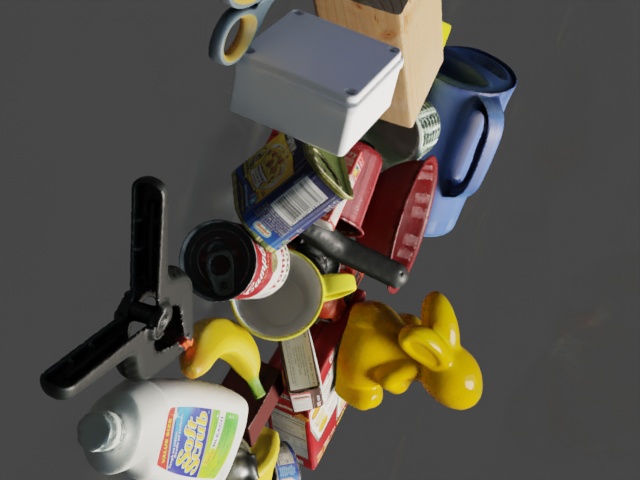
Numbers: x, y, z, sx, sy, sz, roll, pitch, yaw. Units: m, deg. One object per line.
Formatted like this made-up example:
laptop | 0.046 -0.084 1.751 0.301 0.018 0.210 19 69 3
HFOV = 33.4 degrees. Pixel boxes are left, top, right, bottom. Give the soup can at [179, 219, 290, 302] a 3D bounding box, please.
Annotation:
soup can | -0.071 0.019 0.918 0.068 0.068 0.102 -69 165 4

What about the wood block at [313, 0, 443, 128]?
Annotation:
wood block | 0.059 -0.204 1.015 0.090 0.090 0.206 -64 164 -17

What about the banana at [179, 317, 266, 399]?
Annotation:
banana | -0.089 0.103 0.989 0.037 0.070 0.197 -30 161 8

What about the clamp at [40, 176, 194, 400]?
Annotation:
clamp | -0.131 0.046 0.807 0.210 0.036 0.164 46 67 -75

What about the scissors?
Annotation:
scissors | -0.040 -0.185 0.842 0.201 0.016 0.096 -25 136 -68

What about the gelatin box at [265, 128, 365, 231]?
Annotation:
gelatin box | -0.014 -0.059 0.964 0.073 0.089 0.030 -65 163 -13

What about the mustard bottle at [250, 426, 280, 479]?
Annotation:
mustard bottle | -0.093 0.316 1.274 0.096 0.058 0.192 -57 163 -52

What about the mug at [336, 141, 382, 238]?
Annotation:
mug | 0.009 -0.056 1.075 0.081 0.093 0.117 -70 -164 -10

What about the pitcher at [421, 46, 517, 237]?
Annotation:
pitcher | 0.162 -0.121 1.398 0.149 0.145 0.243 -49 159 -53

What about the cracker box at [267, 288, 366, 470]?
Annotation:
cracker box | -0.006 0.169 1.347 0.214 0.072 0.164 86 28 -56

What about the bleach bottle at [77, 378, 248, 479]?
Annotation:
bleach bottle | -0.138 0.168 0.908 0.102 0.068 0.250 -69 163 -3

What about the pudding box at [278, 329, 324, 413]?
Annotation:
pudding box | -0.025 0.122 1.163 0.090 0.039 0.113 82 -5 -68

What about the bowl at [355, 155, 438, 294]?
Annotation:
bowl | 0.081 -0.024 1.196 0.162 0.055 0.162 17 90 -75

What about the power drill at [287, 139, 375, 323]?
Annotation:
power drill | 0.016 -0.002 1.213 0.184 0.057 0.187 -58 160 -22

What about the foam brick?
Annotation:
foam brick | -0.078 0.170 1.129 0.078 0.053 0.051 -59 162 -29

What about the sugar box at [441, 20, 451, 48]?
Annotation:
sugar box | 0.098 -0.217 1.217 0.093 0.048 0.176 -71 166 12

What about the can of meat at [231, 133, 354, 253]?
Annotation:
can of meat | -0.025 -0.048 0.890 0.084 0.057 0.102 -37 -151 16

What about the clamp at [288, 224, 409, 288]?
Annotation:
clamp | -0.007 0.001 1.043 0.120 0.171 0.039 -12 -130 56

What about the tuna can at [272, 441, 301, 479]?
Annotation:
tuna can | -0.053 0.294 1.329 0.033 0.086 0.086 -5 127 -23
